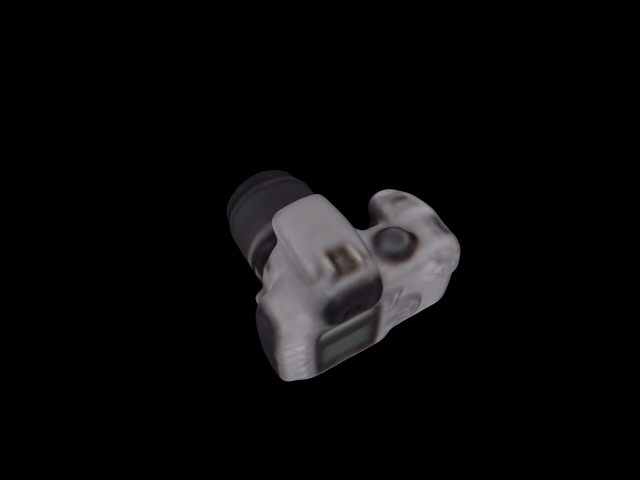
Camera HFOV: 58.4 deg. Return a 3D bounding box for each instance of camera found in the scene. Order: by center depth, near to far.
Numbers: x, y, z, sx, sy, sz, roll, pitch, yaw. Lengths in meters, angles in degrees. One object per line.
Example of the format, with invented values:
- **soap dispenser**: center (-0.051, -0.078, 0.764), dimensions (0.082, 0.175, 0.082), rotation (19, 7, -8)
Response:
- **camera**: center (0.004, 0.001, 0.400), dimensions (0.143, 0.101, 0.136), rotation (-26, 58, -18)
